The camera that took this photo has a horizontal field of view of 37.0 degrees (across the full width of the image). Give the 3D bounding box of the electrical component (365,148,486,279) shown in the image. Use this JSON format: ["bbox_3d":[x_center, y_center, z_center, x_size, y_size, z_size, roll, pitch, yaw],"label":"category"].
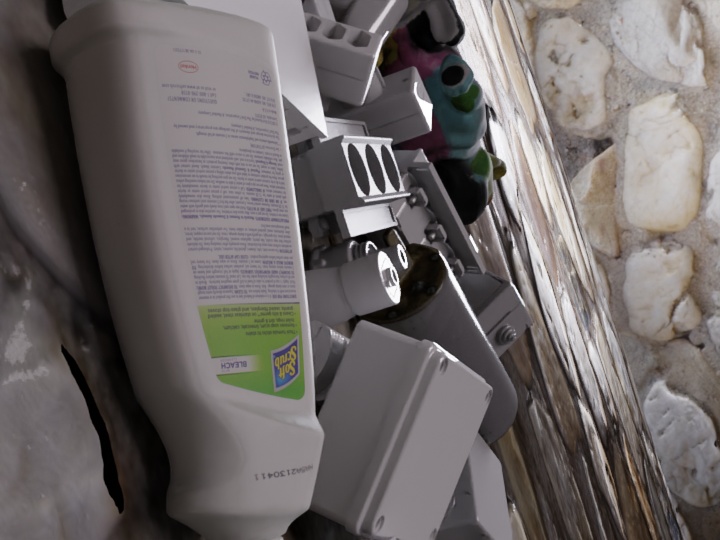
[{"bbox_3d":[0.041,-0.032,0.865,0.063,0.079,0.121,-58,135,-30],"label":"electrical component"}]

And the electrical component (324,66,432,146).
[{"bbox_3d":[0.003,-0.134,0.827,0.047,0.083,0.075,-82,149,-55],"label":"electrical component"}]

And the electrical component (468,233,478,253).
[{"bbox_3d":[0.090,0.006,1.003,0.057,0.058,0.078,61,20,-25],"label":"electrical component"}]

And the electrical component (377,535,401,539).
[{"bbox_3d":[-0.012,0.178,0.512,0.113,0.057,0.078,8,66,-72],"label":"electrical component"}]

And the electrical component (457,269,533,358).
[{"bbox_3d":[0.096,0.034,0.912,0.096,0.062,0.061,31,-20,50],"label":"electrical component"}]

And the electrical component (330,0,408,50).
[{"bbox_3d":[-0.008,-0.224,0.933,0.079,0.043,0.077,35,60,-8],"label":"electrical component"}]

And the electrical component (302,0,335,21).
[{"bbox_3d":[-0.047,-0.201,0.799,0.076,0.047,0.083,-20,92,-73],"label":"electrical component"}]

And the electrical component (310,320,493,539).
[{"bbox_3d":[0.020,0.096,0.617,0.108,0.056,0.109,-67,153,-8],"label":"electrical component"}]

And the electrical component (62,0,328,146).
[{"bbox_3d":[-0.090,-0.143,0.582,0.186,0.060,0.105,36,40,-63],"label":"electrical component"}]

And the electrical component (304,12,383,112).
[{"bbox_3d":[-0.036,-0.130,0.735,0.047,0.083,0.075,-75,-178,-61],"label":"electrical component"}]

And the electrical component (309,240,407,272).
[{"bbox_3d":[0.000,0.000,0.718,0.048,0.062,0.048,-18,90,-73],"label":"electrical component"}]

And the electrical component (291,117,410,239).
[{"bbox_3d":[-0.015,-0.059,0.728,0.121,0.063,0.078,-20,93,-73],"label":"electrical component"}]

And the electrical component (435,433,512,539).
[{"bbox_3d":[0.075,0.170,0.806,0.099,0.048,0.099,53,25,-47],"label":"electrical component"}]

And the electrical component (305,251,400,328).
[{"bbox_3d":[-0.008,0.013,0.674,0.044,0.065,0.044,-18,90,-73],"label":"electrical component"}]

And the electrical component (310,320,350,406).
[{"bbox_3d":[-0.021,0.057,0.629,0.081,0.043,0.043,37,38,-62],"label":"electrical component"}]
